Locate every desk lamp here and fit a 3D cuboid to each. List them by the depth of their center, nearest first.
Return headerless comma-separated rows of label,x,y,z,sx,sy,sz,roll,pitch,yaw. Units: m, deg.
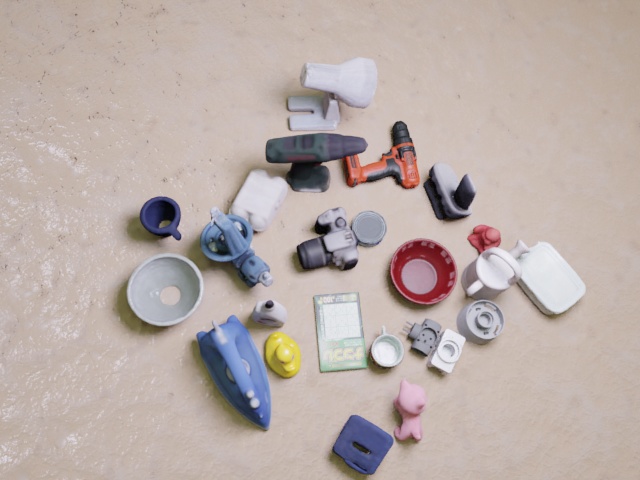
desk lamp,0.026,-0.361,1.410,0.203,0.213,0.118,-4,72,-6

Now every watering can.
watering can,0.404,0.064,1.308,0.101,0.194,0.173,28,71,5

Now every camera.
camera,0.012,0.005,1.345,0.137,0.101,0.143,-16,73,-10

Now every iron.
iron,-0.169,0.283,1.214,0.119,0.141,0.258,-28,76,-13

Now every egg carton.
egg carton,-0.147,-0.096,1.383,0.107,0.069,0.150,23,71,4

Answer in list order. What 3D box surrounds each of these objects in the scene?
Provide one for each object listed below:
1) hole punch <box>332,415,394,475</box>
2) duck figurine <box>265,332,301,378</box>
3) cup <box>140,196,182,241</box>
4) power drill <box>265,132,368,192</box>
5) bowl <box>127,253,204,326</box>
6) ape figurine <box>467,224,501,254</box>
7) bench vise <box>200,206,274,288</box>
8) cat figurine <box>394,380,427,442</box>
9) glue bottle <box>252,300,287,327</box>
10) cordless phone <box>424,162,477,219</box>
hole punch,0.091,0.435,1.211,0.108,0.091,0.101,30,72,6
duck figurine,-0.081,0.249,1.262,0.077,0.086,0.104,-24,75,-12
cup,-0.355,-0.035,1.331,0.092,0.095,0.117,-39,78,-15
power drill,-0.013,-0.188,1.351,0.229,0.208,0.075,0,71,-4
bowl,-0.342,0.118,1.291,0.167,0.075,0.167,2,71,-4
ape figurine,0.407,-0.005,1.386,0.076,0.092,0.078,4,71,-3
bench vise,-0.176,0.006,1.266,0.207,0.220,0.121,27,71,5
cat figurine,0.199,0.367,1.229,0.067,0.118,0.128,-1,71,-5
glue bottle,-0.110,0.154,1.246,0.078,0.173,0.037,6,71,-2
cordless phone,0.327,-0.137,1.375,0.094,0.185,0.147,-21,74,-11
